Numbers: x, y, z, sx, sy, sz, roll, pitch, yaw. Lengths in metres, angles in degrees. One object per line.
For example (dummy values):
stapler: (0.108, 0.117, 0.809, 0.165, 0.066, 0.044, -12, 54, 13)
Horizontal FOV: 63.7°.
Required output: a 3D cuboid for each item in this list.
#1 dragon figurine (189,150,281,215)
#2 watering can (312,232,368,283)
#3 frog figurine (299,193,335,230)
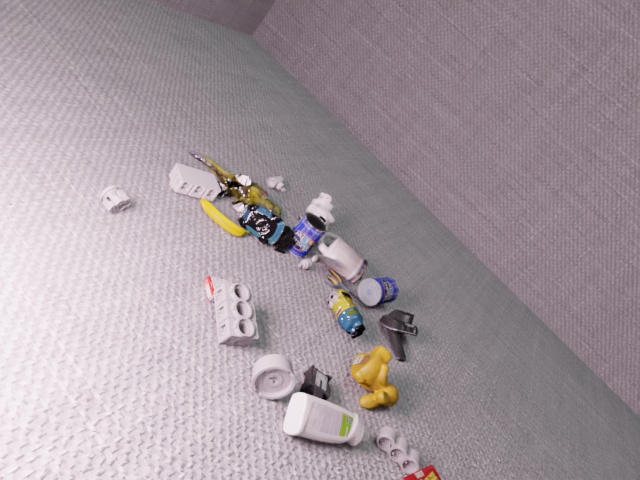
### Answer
dragon figurine: (-0.298, -0.205, 1.932, 0.410, 0.121, 0.244, 42, 8, -2)
watering can: (0.071, 0.076, 1.937, 0.224, 0.103, 0.352, 41, 21, -3)
frog figurine: (0.006, -0.105, 2.086, 0.136, 0.157, 0.125, 31, 27, -23)
